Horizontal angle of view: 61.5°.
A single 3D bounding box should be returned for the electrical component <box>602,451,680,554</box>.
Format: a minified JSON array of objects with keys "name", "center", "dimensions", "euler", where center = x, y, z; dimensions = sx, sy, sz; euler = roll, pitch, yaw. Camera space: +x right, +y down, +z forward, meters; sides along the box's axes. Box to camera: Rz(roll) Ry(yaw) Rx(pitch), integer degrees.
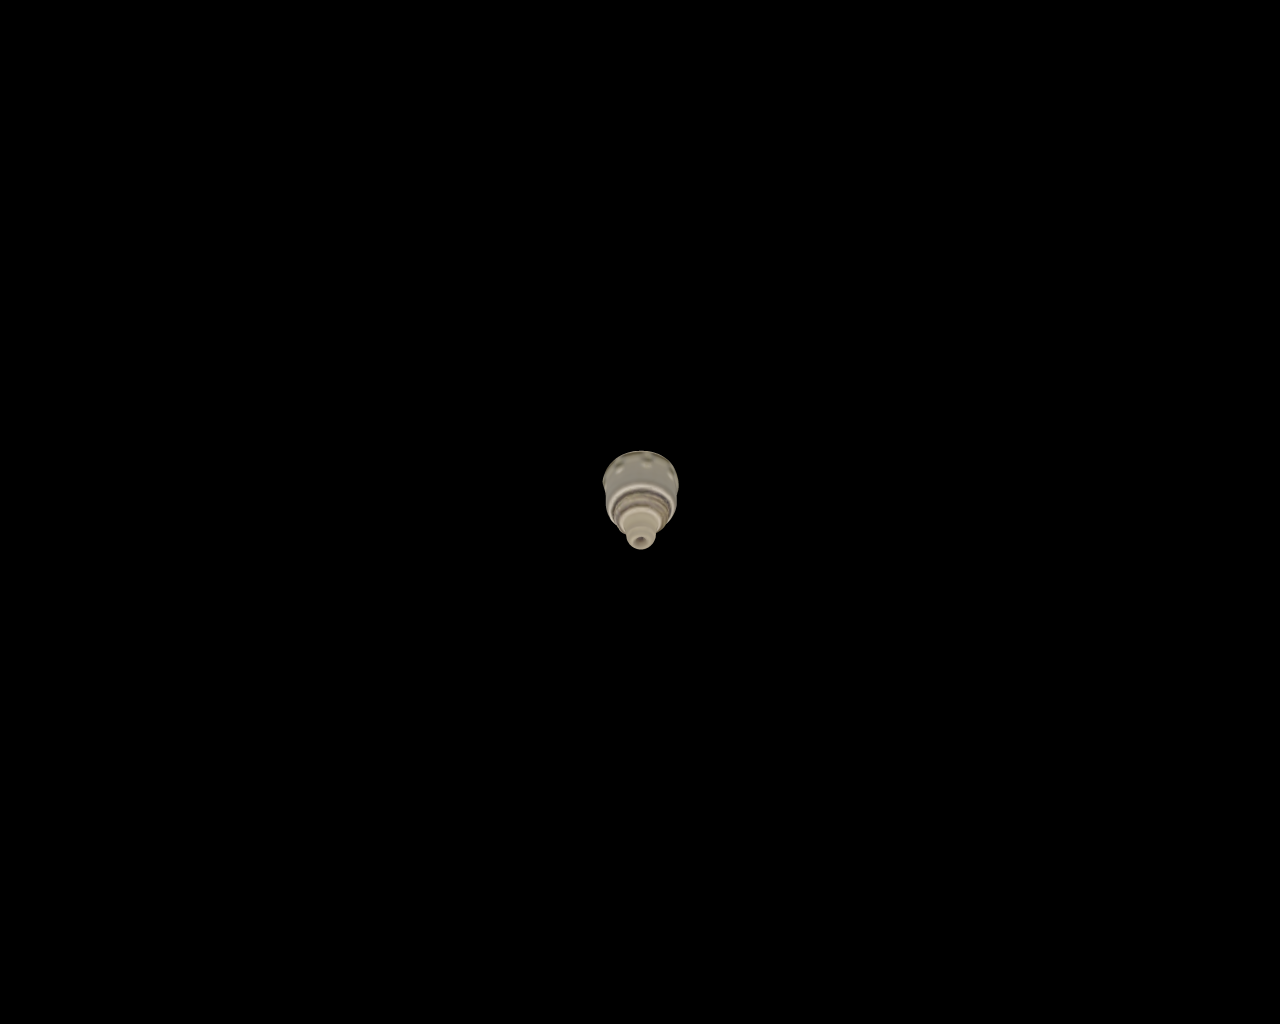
[{"name":"electrical component","center":[0.001,-0.003,0.650],"dimensions":[0.048,0.048,0.062],"euler":[0,43,0]}]
